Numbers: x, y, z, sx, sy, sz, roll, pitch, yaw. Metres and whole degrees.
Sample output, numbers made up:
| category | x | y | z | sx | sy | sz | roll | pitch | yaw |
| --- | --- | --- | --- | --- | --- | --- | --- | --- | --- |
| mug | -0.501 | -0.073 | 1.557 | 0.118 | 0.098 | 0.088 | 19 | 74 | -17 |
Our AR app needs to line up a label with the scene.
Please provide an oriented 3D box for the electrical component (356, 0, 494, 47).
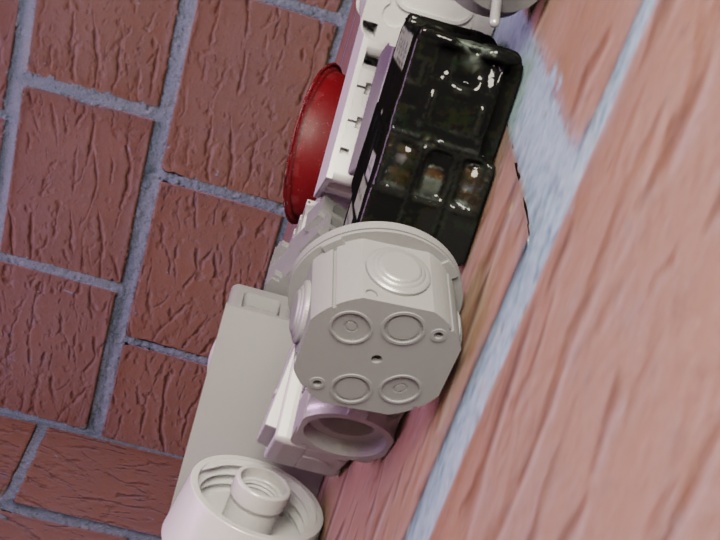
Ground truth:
| category | x | y | z | sx | sy | sz | roll | pitch | yaw |
| --- | --- | --- | --- | --- | --- | --- | --- | --- | --- |
| electrical component | 0.048 | -0.184 | 0.615 | 0.057 | 0.078 | 0.113 | -91 | 18 | -59 |

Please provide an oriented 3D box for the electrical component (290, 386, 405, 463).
| category | x | y | z | sx | sy | sz | roll | pitch | yaw |
| --- | --- | --- | --- | --- | --- | --- | --- | --- | --- |
| electrical component | -0.004 | 0.067 | 0.592 | 0.089 | 0.050 | 0.055 | 114 | 169 | -55 |

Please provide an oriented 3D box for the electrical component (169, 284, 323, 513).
| category | x | y | z | sx | sy | sz | roll | pitch | yaw |
| --- | --- | --- | --- | --- | --- | --- | --- | --- | --- |
| electrical component | -0.073 | 0.115 | 0.833 | 0.060 | 0.105 | 0.186 | -95 | 21 | -73 |

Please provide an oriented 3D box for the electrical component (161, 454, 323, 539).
| category | x | y | z | sx | sy | sz | roll | pitch | yaw |
| --- | --- | --- | --- | --- | --- | --- | --- | --- | --- |
| electrical component | -0.077 | 0.172 | 0.752 | 0.108 | 0.108 | 0.060 | -93 | 26 | -71 |

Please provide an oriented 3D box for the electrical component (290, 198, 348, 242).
| category | x | y | z | sx | sy | sz | roll | pitch | yaw |
| --- | --- | --- | --- | --- | --- | --- | --- | --- | --- |
| electrical component | -0.032 | -0.011 | 0.971 | 0.150 | 0.062 | 0.089 | 128 | 156 | -74 |

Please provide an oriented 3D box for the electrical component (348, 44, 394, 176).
| category | x | y | z | sx | sy | sz | roll | pitch | yaw |
| --- | --- | --- | --- | --- | --- | --- | --- | --- | --- |
| electrical component | 0.030 | -0.100 | 0.702 | 0.100 | 0.048 | 0.099 | -160 | 85 | -84 |

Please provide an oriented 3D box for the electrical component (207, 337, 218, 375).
| category | x | y | z | sx | sy | sz | roll | pitch | yaw |
| --- | --- | --- | --- | --- | --- | --- | --- | --- | --- |
| electrical component | -0.072 | 0.090 | 0.895 | 0.060 | 0.108 | 0.108 | -140 | 65 | -76 |

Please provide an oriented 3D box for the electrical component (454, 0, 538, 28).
| category | x | y | z | sx | sy | sz | roll | pitch | yaw |
| --- | --- | --- | --- | --- | --- | --- | --- | --- | --- |
| electrical component | 0.069 | -0.146 | 0.496 | 0.077 | 0.044 | 0.079 | 115 | 168 | -56 |

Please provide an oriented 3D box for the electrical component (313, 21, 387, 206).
| category | x | y | z | sx | sy | sz | roll | pitch | yaw |
| --- | --- | --- | --- | --- | --- | --- | --- | --- | --- |
| electrical component | 0.021 | -0.144 | 0.832 | 0.105 | 0.060 | 0.186 | 152 | 133 | -81 |

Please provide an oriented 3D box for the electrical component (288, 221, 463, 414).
| category | x | y | z | sx | sy | sz | roll | pitch | yaw |
| --- | --- | --- | --- | --- | --- | --- | --- | --- | --- |
| electrical component | 0.007 | 0.022 | 0.482 | 0.051 | 0.080 | 0.080 | -90 | 16 | -49 |

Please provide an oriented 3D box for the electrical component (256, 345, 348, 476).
| category | x | y | z | sx | sy | sz | roll | pitch | yaw |
| --- | --- | --- | --- | --- | --- | --- | --- | --- | --- |
| electrical component | -0.030 | 0.084 | 0.734 | 0.061 | 0.061 | 0.096 | 119 | 165 | -64 |
